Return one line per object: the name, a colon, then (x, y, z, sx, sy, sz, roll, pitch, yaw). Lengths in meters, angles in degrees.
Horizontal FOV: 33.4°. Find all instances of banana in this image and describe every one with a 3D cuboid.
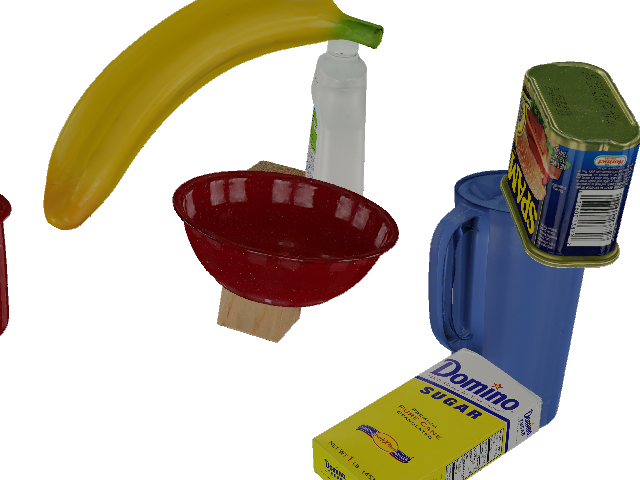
banana: (-0.063, -0.080, 0.521, 0.197, 0.070, 0.037, -35, -30, -20)

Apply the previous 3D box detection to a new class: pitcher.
pitcher: (0.180, 0.062, 1.037, 0.149, 0.243, 0.145, 5, 21, 8)

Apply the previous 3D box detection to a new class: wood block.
wood block: (-0.066, 0.013, 1.384, 0.090, 0.206, 0.090, 16, 22, 13)

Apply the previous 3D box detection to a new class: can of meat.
can of meat: (0.147, -0.047, 0.632, 0.057, 0.084, 0.102, 0, 36, -5)

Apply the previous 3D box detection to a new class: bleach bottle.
bleach bottle: (0.016, -0.090, 1.106, 0.068, 0.251, 0.102, -1, 29, -10)

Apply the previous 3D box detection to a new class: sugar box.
sugar box: (0.090, 0.160, 0.881, 0.176, 0.048, 0.093, -29, 43, -29)

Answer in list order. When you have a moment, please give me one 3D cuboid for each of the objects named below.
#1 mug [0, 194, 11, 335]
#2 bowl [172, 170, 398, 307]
mug: (-0.239, 0.023, 0.636, 0.093, 0.081, 0.117, 17, 27, 28)
bowl: (-0.028, 0.003, 0.762, 0.162, 0.055, 0.162, 9, 22, -4)
